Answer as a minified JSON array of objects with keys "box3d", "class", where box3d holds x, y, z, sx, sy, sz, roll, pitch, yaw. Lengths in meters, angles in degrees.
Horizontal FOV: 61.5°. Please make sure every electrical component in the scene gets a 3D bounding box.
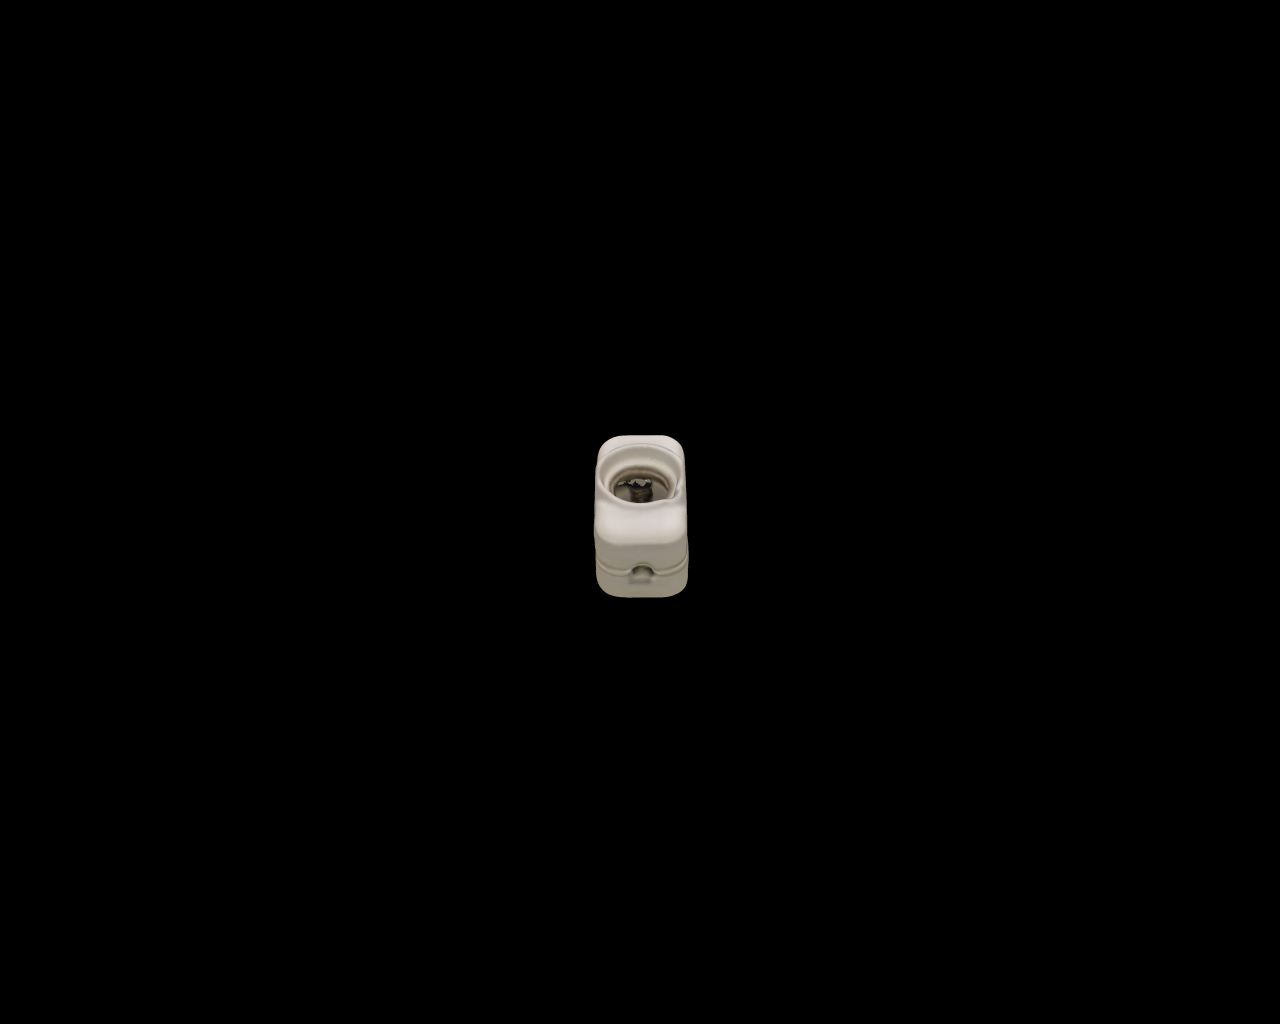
[{"box3d":[0.001,-0.003,0.650,0.054,0.059,0.095,0,44,0],"class":"electrical component"}]
